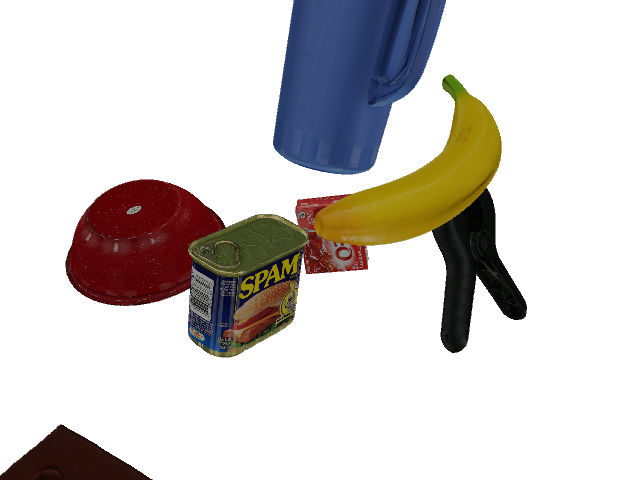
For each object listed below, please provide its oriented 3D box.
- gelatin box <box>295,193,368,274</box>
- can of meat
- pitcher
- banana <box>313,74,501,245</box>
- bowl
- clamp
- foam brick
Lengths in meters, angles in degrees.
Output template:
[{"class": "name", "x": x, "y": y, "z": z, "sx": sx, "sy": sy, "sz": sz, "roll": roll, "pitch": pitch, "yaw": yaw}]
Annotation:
[{"class": "gelatin box", "x": 0.014, "y": -0.007, "z": 1.220, "sx": 0.073, "sy": 0.089, "sz": 0.030, "roll": -5, "pitch": 29, "yaw": 7}, {"class": "can of meat", "x": -0.061, "y": 0.037, "z": 0.868, "sx": 0.058, "sy": 0.084, "sz": 0.101, "roll": 28, "pitch": 35, "yaw": 31}, {"class": "pitcher", "x": 0.034, "y": -0.190, "z": 1.055, "sx": 0.145, "sy": 0.243, "sz": 0.149, "roll": 12, "pitch": 18, "yaw": -1}, {"class": "banana", "x": 0.070, "y": -0.042, "z": 0.684, "sx": 0.070, "sy": 0.037, "sz": 0.197, "roll": 24, "pitch": 42, "yaw": 18}, {"class": "bowl", "x": -0.175, "y": -0.010, "z": 1.034, "sx": 0.162, "sy": 0.055, "sz": 0.162, "roll": -6, "pitch": 40, "yaw": 5}, {"class": "clamp", "x": 0.128, "y": 0.013, "z": 0.950, "sx": 0.039, "sy": 0.171, "sz": 0.120, "roll": -13, "pitch": 13, "yaw": 38}, {"class": "foam brick", "x": -0.097, "y": 0.126, "z": 0.450, "sx": 0.078, "sy": 0.051, "sz": 0.052, "roll": 22, "pitch": 45, "yaw": 29}]
